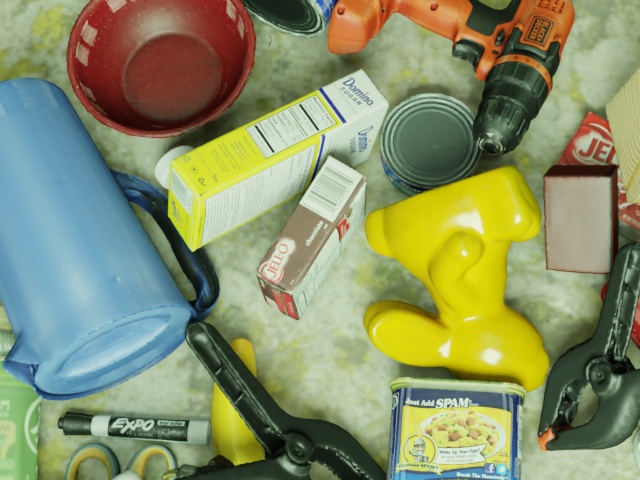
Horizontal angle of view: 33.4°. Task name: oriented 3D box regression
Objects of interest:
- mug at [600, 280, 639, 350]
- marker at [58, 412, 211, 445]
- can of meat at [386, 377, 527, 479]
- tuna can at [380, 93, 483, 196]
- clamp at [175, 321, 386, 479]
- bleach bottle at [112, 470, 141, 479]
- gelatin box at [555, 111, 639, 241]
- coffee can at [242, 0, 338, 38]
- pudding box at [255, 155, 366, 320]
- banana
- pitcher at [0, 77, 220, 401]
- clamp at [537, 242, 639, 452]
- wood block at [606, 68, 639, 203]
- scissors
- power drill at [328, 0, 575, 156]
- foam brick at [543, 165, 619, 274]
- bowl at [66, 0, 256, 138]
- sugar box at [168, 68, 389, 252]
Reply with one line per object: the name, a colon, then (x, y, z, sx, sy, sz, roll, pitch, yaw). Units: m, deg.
mug: (0.278, 0.042, 0.809, 0.117, 0.093, 0.081, -43, 67, 20)
marker: (-0.147, 0.149, 0.842, 0.121, 0.020, 0.020, 3, 72, 4)
can of meat: (0.099, 0.151, 0.785, 0.102, 0.057, 0.084, 2, 65, 10)
tuna can: (0.093, -0.077, 0.892, 0.086, 0.034, 0.086, -1, 72, 3)
clamp: (-0.028, 0.153, 0.787, 0.209, 0.036, 0.164, 24, 43, -21)
bleach bottle: (-0.109, 0.295, 0.749, 0.103, 0.068, 0.251, -38, 81, 30)
gelatin box: (0.240, -0.053, 0.877, 0.089, 0.030, 0.073, 31, 77, 12)
coffee can: (-0.008, -0.261, 0.920, 0.103, 0.103, 0.140, 26, 76, 11)
pudding box: (-0.006, 0.001, 0.843, 0.039, 0.090, 0.113, 32, 76, 10)
banana: (-0.044, 0.173, 0.822, 0.069, 0.037, 0.198, -21, 73, -26)
pitcher: (-0.197, -0.008, 0.848, 0.145, 0.149, 0.243, -33, 70, 8)
clamp: (0.213, 0.087, 0.782, 0.039, 0.172, 0.120, 13, 44, -36)
wood block: (0.345, -0.089, 0.830, 0.206, 0.091, 0.090, -4, 71, -11)
scissors: (-0.177, 0.244, 0.815, 0.096, 0.016, 0.201, 23, 75, 12)
power drill: (0.105, -0.161, 0.885, 0.188, 0.057, 0.184, 23, 53, 9)
foam brick: (0.205, -0.017, 0.835, 0.051, 0.053, 0.078, 1, 103, 21)
bowl: (-0.132, -0.152, 0.918, 0.162, 0.055, 0.162, -1, 72, 3)
sugar box: (-0.034, -0.064, 0.845, 0.176, 0.093, 0.048, -31, 73, -22)
